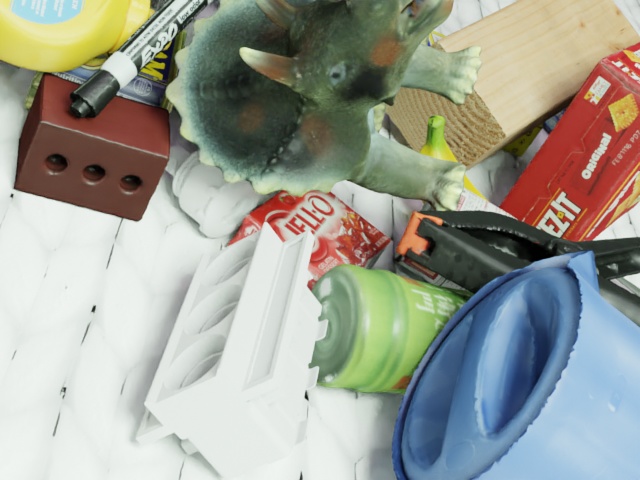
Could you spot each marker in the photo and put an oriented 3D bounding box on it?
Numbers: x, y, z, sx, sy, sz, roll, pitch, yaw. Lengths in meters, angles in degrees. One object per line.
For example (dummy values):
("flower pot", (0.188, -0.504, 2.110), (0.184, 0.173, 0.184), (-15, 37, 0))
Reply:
("marker", (-0.098, -0.111, 0.604), (0.020, 0.020, 0.121), (36, 65, 6))

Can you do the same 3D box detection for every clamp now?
("clamp", (0.148, 0.027, 0.624), (0.209, 0.036, 0.164), (12, 25, -21))

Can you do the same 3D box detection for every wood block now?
("wood block", (0.161, -0.137, 0.874), (0.205, 0.091, 0.090), (-32, 84, -36))

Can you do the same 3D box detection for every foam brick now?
("foam brick", (-0.132, -0.053, 0.619), (0.078, 0.053, 0.051), (15, 36, -24))

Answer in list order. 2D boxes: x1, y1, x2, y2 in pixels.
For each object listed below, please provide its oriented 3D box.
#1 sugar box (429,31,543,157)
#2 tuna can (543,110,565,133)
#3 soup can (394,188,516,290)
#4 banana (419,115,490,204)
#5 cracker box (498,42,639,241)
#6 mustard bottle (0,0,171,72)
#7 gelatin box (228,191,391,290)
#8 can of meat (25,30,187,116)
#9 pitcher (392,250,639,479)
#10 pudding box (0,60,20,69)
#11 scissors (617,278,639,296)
("sugar box", (0.108, -0.142, 0.947), (0.176, 0.048, 0.093), (16, 40, -19))
("tuna can", (0.259, -0.117, 1.052), (0.086, 0.034, 0.086), (22, 34, -16))
("soup can", (0.110, 0.012, 0.721), (0.102, 0.069, 0.068), (31, 32, 0))
("banana", (0.133, -0.005, 0.768), (0.197, 0.070, 0.037), (41, 67, -7))
("cracker box", (0.236, -0.073, 0.853), (0.072, 0.164, 0.213), (40, 33, 15))
("mustard bottle", (-0.173, -0.145, 0.599), (0.191, 0.058, 0.096), (15, 54, -26))
("gelatin box", (-0.004, 0.001, 0.672), (0.073, 0.030, 0.089), (39, 32, 8))
("can of meat", (-0.137, -0.110, 0.688), (0.083, 0.058, 0.102), (19, 35, -16))
("pitcher", (0.160, 0.136, 0.537), (0.242, 0.149, 0.145), (36, 28, -15))
("pudding box", (-0.208, -0.175, 0.662), (0.090, 0.113, 0.039), (21, 10, -17))
("scissors", (0.312, 0.073, 0.859), (0.202, 0.016, 0.096), (45, 33, 19))
